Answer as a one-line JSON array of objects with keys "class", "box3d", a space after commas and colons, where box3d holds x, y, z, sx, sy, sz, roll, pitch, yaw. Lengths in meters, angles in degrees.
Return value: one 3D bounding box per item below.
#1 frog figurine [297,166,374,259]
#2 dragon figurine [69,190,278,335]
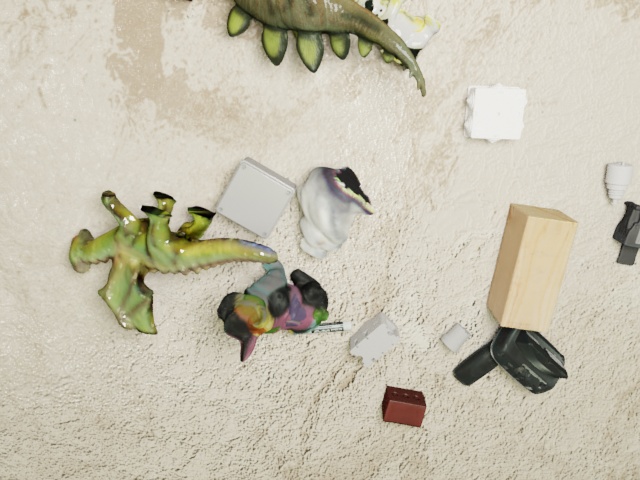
[{"class": "frog figurine", "box3d": [0.003, -0.046, 0.907, 0.157, 0.123, 0.139, -45, 67, 23]}, {"class": "dragon figurine", "box3d": [-0.287, 0.051, 0.912, 0.412, 0.123, 0.240, 23, 102, 17]}]
